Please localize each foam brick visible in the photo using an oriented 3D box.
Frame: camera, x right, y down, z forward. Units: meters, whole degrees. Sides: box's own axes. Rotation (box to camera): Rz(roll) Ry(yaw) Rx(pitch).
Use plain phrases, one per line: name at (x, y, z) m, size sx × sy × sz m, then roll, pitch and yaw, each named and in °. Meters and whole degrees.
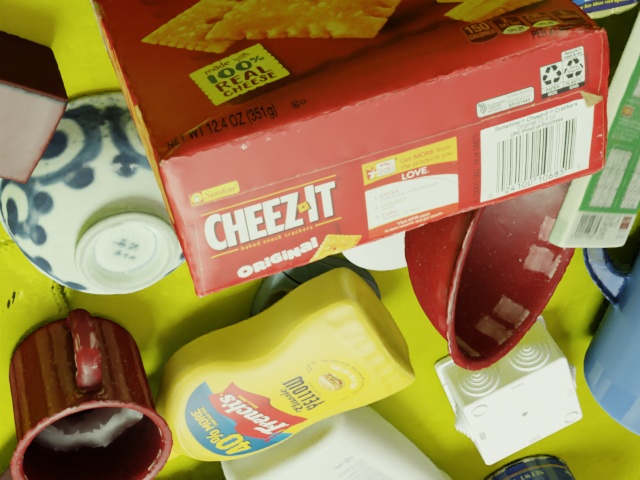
foam brick at (-0.168, -0.069, 0.505) m, size 0.078 × 0.053 × 0.051 m, roll 14°, pitch 122°, yaw -31°

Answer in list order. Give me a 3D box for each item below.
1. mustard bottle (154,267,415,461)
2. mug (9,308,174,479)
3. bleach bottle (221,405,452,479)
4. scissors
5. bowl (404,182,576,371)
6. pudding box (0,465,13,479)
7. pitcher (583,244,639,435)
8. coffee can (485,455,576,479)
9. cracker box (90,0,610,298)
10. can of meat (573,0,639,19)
mustard bottle at (-0.043, 0.093, 0.681) m, size 0.192 × 0.058 × 0.096 m, roll -27°, pitch 132°, yaw 14°
mug at (-0.141, 0.091, 0.636) m, size 0.093 × 0.081 × 0.117 m, roll -8°, pitch 132°, yaw -17°
bleach bottle at (0.033, 0.188, 0.811) m, size 0.103 × 0.068 × 0.250 m, roll -30°, pitch 138°, yaw 14°
scissors at (-0.004, 0.001, 0.660) m, size 0.096 × 0.016 × 0.202 m, roll -9°, pitch 133°, yaw -13°
bowl at (0.094, -0.011, 0.591) m, size 0.161 × 0.055 × 0.162 m, roll -36°, pitch 140°, yaw -38°
pudding box at (-0.176, 0.185, 0.701) m, size 0.090 × 0.039 × 0.114 m, roll 44°, pitch 106°, yaw 2°
pitcher at (0.266, 0.023, 0.733) m, size 0.144 × 0.149 × 0.243 m, roll -13°, pitch 138°, yaw -34°
coffee can at (0.197, 0.268, 0.894) m, size 0.102 × 0.140 × 0.103 m, roll -12°, pitch 133°, yaw -14°
cracker box at (-0.005, -0.088, 0.446) m, size 0.164 × 0.214 × 0.072 m, roll -18°, pitch 132°, yaw -9°
can of meat at (0.126, -0.160, 0.550) m, size 0.102 × 0.057 × 0.084 m, roll -14°, pitch 135°, yaw -12°
